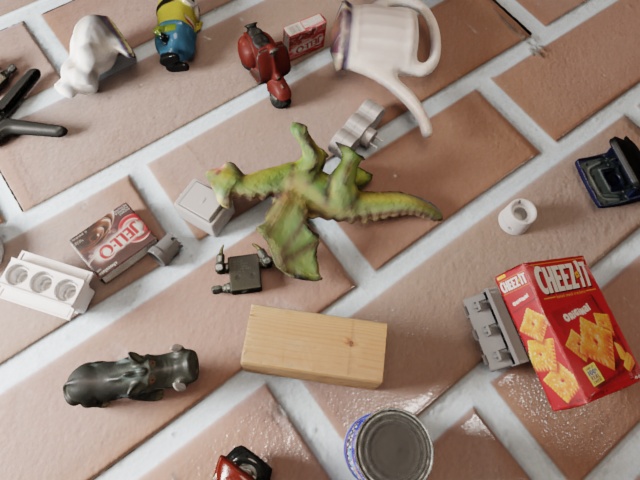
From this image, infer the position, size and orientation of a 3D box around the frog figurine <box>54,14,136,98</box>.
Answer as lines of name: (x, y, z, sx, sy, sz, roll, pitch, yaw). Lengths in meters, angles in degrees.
frog figurine: (-0.442, -0.347, 0.976, 0.160, 0.120, 0.140, -34, 40, -7)

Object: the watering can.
watering can: (0.130, -0.363, 1.022, 0.224, 0.102, 0.354, 5, 66, -1)

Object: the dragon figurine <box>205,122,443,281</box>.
dragon figurine: (0.003, -0.044, 0.879, 0.409, 0.121, 0.245, 27, 76, -6)
